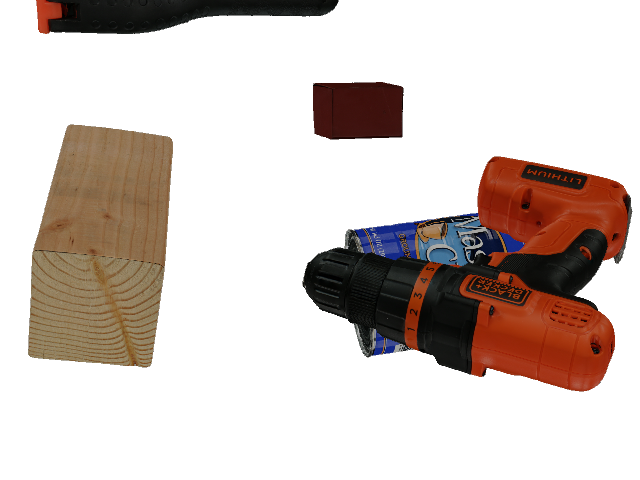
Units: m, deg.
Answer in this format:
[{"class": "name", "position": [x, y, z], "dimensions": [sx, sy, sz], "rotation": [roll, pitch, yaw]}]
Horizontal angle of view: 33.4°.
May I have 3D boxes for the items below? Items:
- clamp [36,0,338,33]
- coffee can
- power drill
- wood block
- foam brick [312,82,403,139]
[{"class": "clamp", "position": [-0.088, -0.151, 0.631], "dimensions": [0.171, 0.039, 0.120], "rotation": [-9, 23, -24]}, {"class": "coffee can", "position": [0.097, 0.032, 0.847], "dimensions": [0.140, 0.103, 0.103], "rotation": [-8, 1, -6]}, {"class": "power drill", "position": [0.105, 0.012, 0.664], "dimensions": [0.185, 0.057, 0.187], "rotation": [17, 36, 22]}, {"class": "wood block", "position": [-0.165, -0.003, 0.826], "dimensions": [0.090, 0.091, 0.206], "rotation": [7, 29, -10]}, {"class": "foam brick", "position": [0.037, -0.129, 1.055], "dimensions": [0.078, 0.051, 0.053], "rotation": [-4, 14, -20]}]
